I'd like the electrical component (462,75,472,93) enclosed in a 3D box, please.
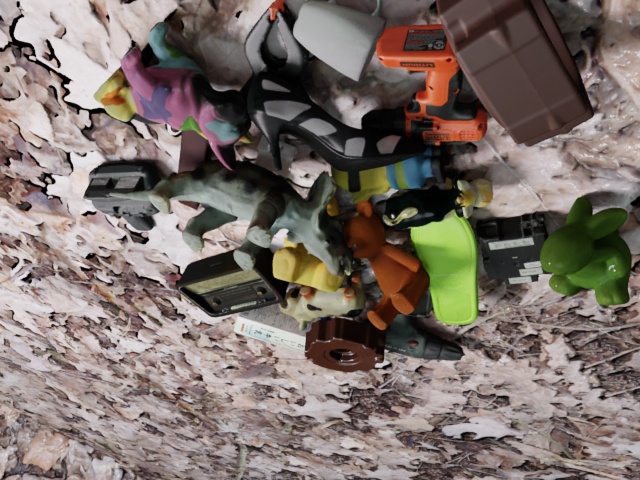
[{"bbox_3d":[0.203,-0.231,0.725,0.094,0.021,0.063,26,138,-12],"label":"electrical component"}]

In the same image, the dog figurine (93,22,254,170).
[{"bbox_3d":[-0.205,-0.194,0.808,0.219,0.108,0.191,45,135,-20],"label":"dog figurine"}]

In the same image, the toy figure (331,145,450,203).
[{"bbox_3d":[0.105,-0.119,0.839,0.180,0.082,0.089,-3,125,27],"label":"toy figure"}]

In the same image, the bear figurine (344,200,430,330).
[{"bbox_3d":[0.098,0.037,0.943,0.196,0.132,0.120,47,140,-1],"label":"bear figurine"}]

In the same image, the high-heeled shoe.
[{"bbox_3d":[0.023,-0.174,0.766,0.249,0.145,0.086,-5,176,-8],"label":"high-heeled shoe"}]

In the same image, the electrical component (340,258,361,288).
[{"bbox_3d":[0.030,0.055,1.068,0.102,0.078,0.045,0,161,25],"label":"electrical component"}]

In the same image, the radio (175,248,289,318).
[{"bbox_3d":[-0.186,0.093,1.168,0.230,0.073,0.131,-15,130,31],"label":"radio"}]

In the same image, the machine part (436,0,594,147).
[{"bbox_3d":[0.213,-0.219,0.595,0.087,0.201,0.200,-27,124,32],"label":"machine part"}]

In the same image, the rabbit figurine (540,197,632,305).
[{"bbox_3d":[0.413,0.019,0.828,0.170,0.159,0.121,12,-168,-40],"label":"rabbit figurine"}]

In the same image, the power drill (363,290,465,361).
[{"bbox_3d":[0.202,0.181,1.151,0.232,0.086,0.207,7,146,14],"label":"power drill"}]

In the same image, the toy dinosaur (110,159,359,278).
[{"bbox_3d":[-0.126,-0.067,0.856,0.405,0.192,0.131,24,138,17],"label":"toy dinosaur"}]

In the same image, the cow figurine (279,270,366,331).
[{"bbox_3d":[0.004,0.132,1.150,0.195,0.085,0.127,-4,129,20],"label":"cow figurine"}]

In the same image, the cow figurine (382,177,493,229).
[{"bbox_3d":[0.185,-0.060,0.847,0.167,0.098,0.068,-14,94,23],"label":"cow figurine"}]

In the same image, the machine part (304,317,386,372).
[{"bbox_3d":[0.051,0.228,1.146,0.179,0.056,0.179,6,145,4],"label":"machine part"}]

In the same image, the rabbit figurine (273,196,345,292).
[{"bbox_3d":[-0.002,-0.003,0.961,0.122,0.173,0.162,11,-177,7],"label":"rabbit figurine"}]

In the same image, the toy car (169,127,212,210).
[{"bbox_3d":[-0.218,-0.137,0.938,0.089,0.053,0.202,21,135,1],"label":"toy car"}]

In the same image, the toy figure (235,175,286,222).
[{"bbox_3d":[-0.123,-0.074,0.979,0.154,0.058,0.064,-20,166,32],"label":"toy figure"}]

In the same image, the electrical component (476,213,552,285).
[{"bbox_3d":[0.341,0.020,0.935,0.115,0.058,0.134,-6,135,26],"label":"electrical component"}]

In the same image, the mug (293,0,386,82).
[{"bbox_3d":[0.025,-0.275,0.692,0.107,0.081,0.109,24,125,1],"label":"mug"}]

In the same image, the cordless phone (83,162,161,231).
[{"bbox_3d":[-0.356,-0.067,1.056,0.147,0.089,0.184,0,148,16],"label":"cordless phone"}]
